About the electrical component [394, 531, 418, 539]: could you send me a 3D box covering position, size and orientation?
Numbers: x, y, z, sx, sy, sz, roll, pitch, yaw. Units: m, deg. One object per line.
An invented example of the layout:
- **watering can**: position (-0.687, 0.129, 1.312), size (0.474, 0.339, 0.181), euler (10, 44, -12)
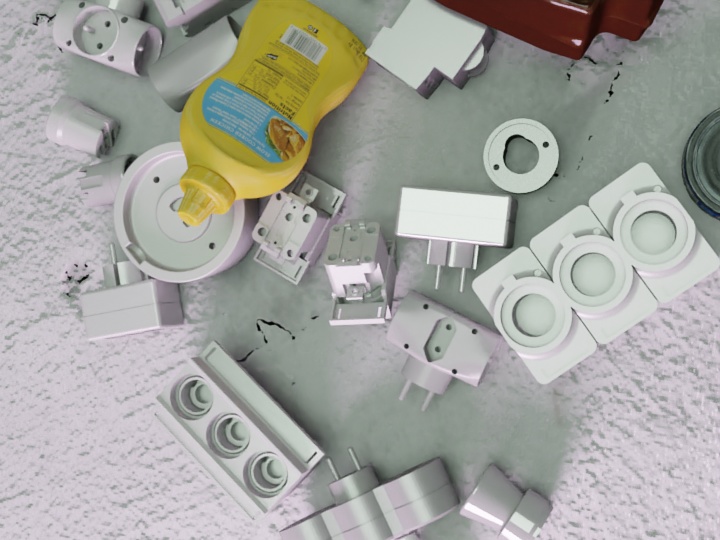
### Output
- **electrical component**: position (0.045, 0.229, 0.807), size (0.043, 0.043, 0.062), euler (-24, 82, 13)

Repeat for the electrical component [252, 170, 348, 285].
- **electrical component**: position (-0.050, -0.033, 0.825), size (0.042, 0.064, 0.081), euler (30, 97, 13)

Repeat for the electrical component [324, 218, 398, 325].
- **electrical component**: position (0.000, 0.000, 0.805), size (0.042, 0.063, 0.081), euler (-4, 47, 14)

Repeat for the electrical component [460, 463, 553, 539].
- **electrical component**: position (0.108, 0.175, 0.791), size (0.055, 0.045, 0.045), euler (33, 97, 12)

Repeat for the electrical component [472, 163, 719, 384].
- **electrical component**: position (0.168, 0.003, 0.770), size (0.150, 0.062, 0.089), euler (-36, 81, 11)

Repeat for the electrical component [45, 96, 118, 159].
- **electrical component**: position (-0.228, -0.116, 0.885), size (0.046, 0.040, 0.040), euler (25, 95, 8)

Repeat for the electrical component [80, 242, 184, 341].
- **electrical component**: position (-0.186, 0.014, 0.867), size (0.066, 0.047, 0.076), euler (-11, 86, 14)

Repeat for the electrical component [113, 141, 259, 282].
- **electrical component**: position (-0.131, -0.044, 0.847), size (0.108, 0.060, 0.108), euler (0, 89, 14)

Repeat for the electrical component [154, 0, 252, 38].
- **electrical component**: position (-0.120, -0.235, 0.853), size (0.089, 0.050, 0.055), euler (-28, 83, 12)

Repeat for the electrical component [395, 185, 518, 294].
- **electrical component**: position (0.070, -0.021, 0.803), size (0.083, 0.047, 0.075), euler (6, 91, 14)

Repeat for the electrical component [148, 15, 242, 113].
- **electrical component**: position (-0.116, -0.148, 0.854), size (0.077, 0.044, 0.079), euler (-31, 82, 12)

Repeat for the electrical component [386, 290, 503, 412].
- **electrical component**: position (0.056, 0.067, 0.807), size (0.077, 0.043, 0.079), euler (27, 95, 13)

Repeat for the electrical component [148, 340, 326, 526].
- **electrical component**: position (-0.092, 0.124, 0.833), size (0.121, 0.063, 0.078), euler (44, 99, 11)

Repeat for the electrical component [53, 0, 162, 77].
- **electrical component**: position (-0.199, -0.206, 0.876), size (0.077, 0.044, 0.079), euler (21, 94, 14)

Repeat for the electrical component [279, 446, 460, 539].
- **electrical component**: position (-0.001, 0.171, 0.815), size (0.138, 0.052, 0.073), euler (-27, 83, 12)

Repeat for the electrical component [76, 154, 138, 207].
- **electrical component**: position (-0.202, -0.071, 0.877), size (0.046, 0.040, 0.040), euler (-9, 87, 20)
